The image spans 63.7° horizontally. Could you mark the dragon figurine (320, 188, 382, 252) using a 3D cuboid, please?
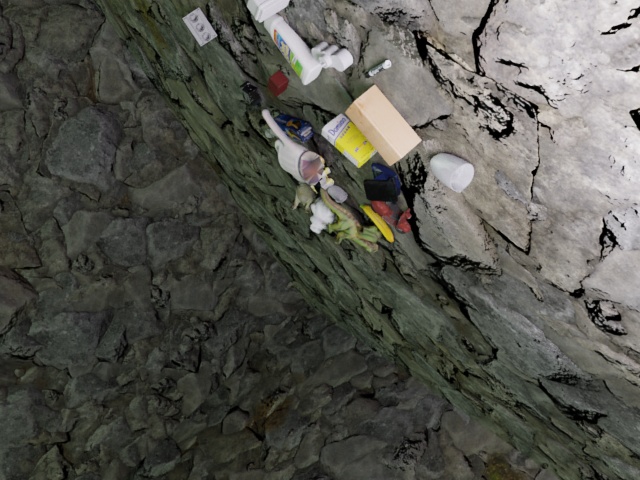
[{"bbox_3d":[0.151,-0.067,2.161,0.243,0.124,0.402,11,151,27],"label":"dragon figurine"}]

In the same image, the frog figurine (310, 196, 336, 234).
[{"bbox_3d":[0.007,-0.116,2.296,0.139,0.161,0.120,42,161,20],"label":"frog figurine"}]

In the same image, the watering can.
[{"bbox_3d":[-0.105,-0.336,1.975,0.227,0.105,0.340,32,158,40],"label":"watering can"}]
